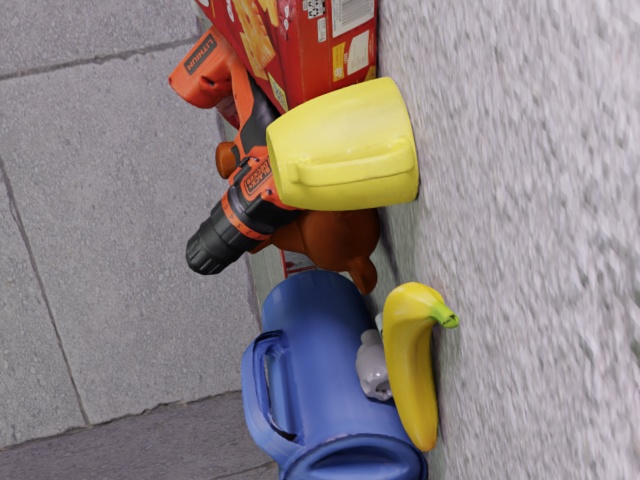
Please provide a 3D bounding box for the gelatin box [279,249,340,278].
[{"bbox_3d":[-0.007,0.001,1.118,0.089,0.073,0.030,83,173,-48],"label":"gelatin box"}]

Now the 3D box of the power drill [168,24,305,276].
[{"bbox_3d":[-0.070,-0.084,0.906,0.057,0.185,0.188,14,-136,-46],"label":"power drill"}]

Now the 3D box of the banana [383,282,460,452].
[{"bbox_3d":[0.069,0.086,0.780,0.198,0.037,0.069,86,169,-54],"label":"banana"}]

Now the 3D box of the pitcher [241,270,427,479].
[{"bbox_3d":[0.002,0.139,1.020,0.243,0.145,0.149,-105,3,-49],"label":"pitcher"}]

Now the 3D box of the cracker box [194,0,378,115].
[{"bbox_3d":[-0.041,-0.197,0.789,0.214,0.072,0.164,53,163,29],"label":"cracker box"}]

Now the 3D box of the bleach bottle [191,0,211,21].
[{"bbox_3d":[-0.084,-0.340,1.020,0.103,0.068,0.251,118,155,-68],"label":"bleach bottle"}]

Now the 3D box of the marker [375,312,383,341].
[{"bbox_3d":[0.071,0.113,0.892,0.020,0.020,0.121,85,170,-53],"label":"marker"}]

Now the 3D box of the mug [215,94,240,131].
[{"bbox_3d":[-0.053,-0.144,0.998,0.093,0.082,0.117,41,-153,-28],"label":"mug"}]
